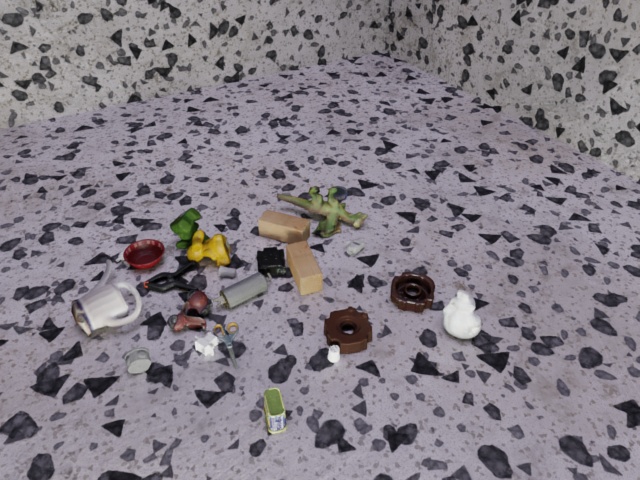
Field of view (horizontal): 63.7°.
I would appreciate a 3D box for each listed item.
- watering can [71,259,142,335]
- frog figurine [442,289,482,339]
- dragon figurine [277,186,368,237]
[{"bbox_3d":[-0.788,0.208,1.865,0.227,0.101,0.353,-26,46,-28],"label":"watering can"},{"bbox_3d":[0.497,0.260,1.787,0.139,0.155,0.124,31,48,33],"label":"frog figurine"},{"bbox_3d":[0.007,-0.116,2.301,0.410,0.119,0.249,-1,46,-1],"label":"dragon figurine"}]
